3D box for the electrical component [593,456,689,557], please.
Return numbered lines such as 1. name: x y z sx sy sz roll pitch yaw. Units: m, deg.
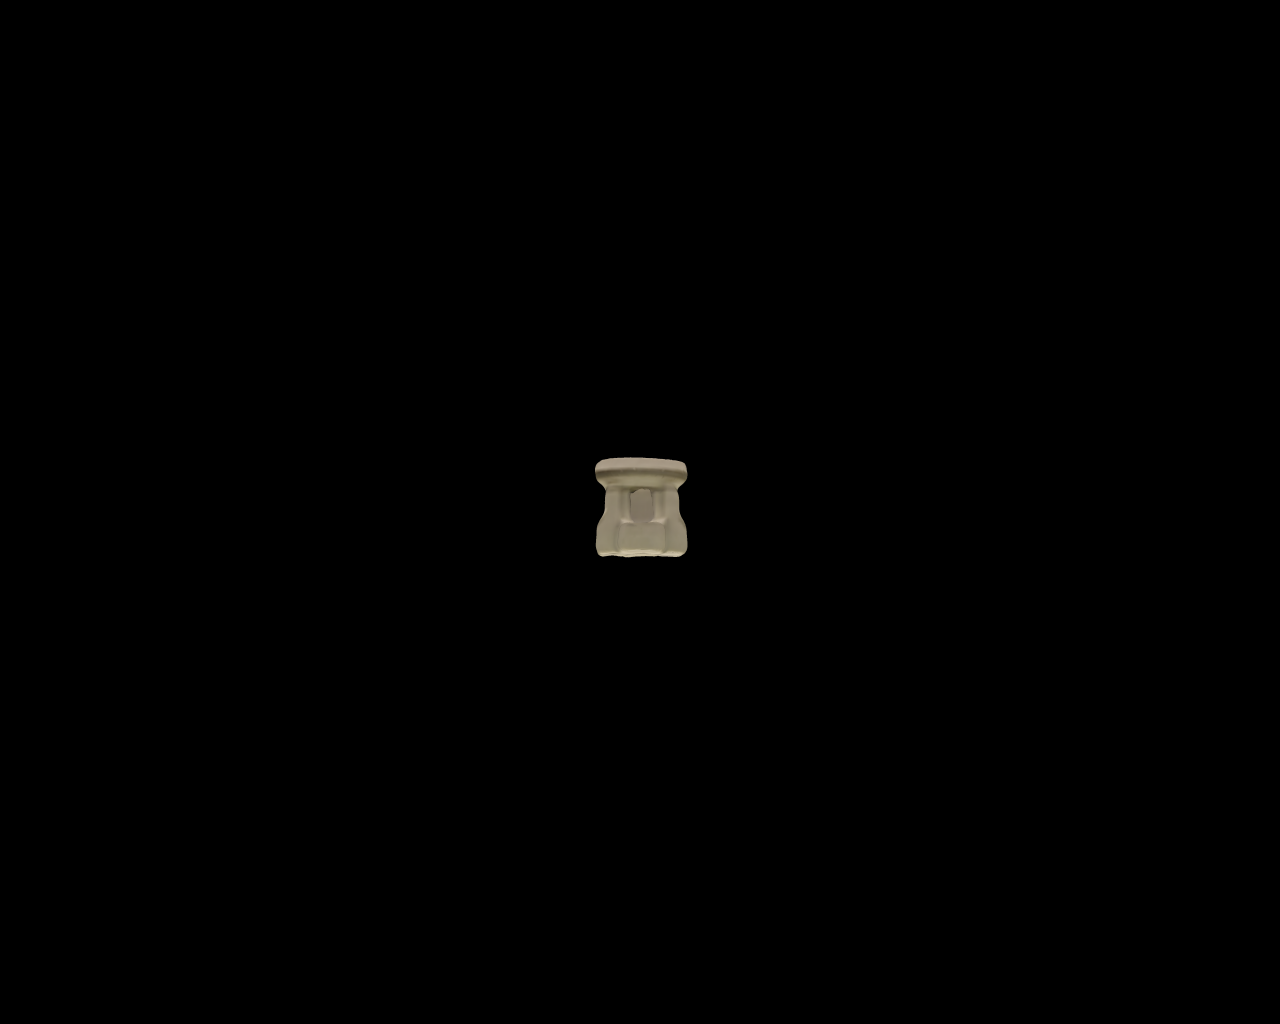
1. electrical component: 0.001 -0.003 0.650 0.058 0.057 0.078 0 -4 0
